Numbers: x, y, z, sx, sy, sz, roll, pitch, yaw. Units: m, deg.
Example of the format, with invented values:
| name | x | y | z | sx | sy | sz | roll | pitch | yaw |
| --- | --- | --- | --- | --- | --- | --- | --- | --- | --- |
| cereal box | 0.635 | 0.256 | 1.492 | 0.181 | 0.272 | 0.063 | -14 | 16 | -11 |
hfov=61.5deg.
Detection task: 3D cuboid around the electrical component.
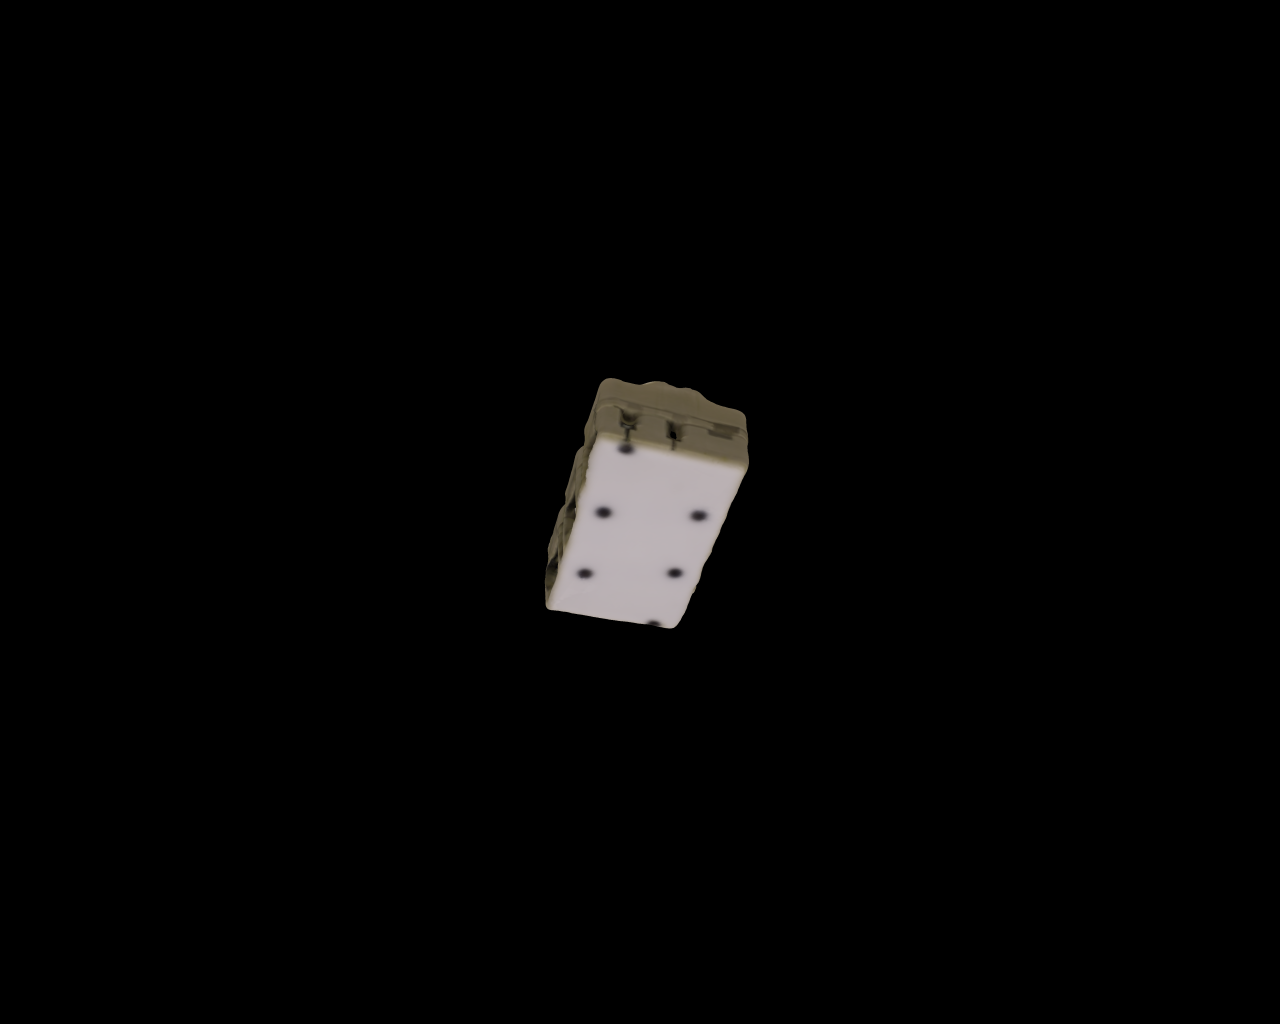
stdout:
| name | x | y | z | sx | sy | sz | roll | pitch | yaw |
| --- | --- | --- | --- | --- | --- | --- | --- | --- | --- |
| electrical component | 0.001 | -0.003 | 0.650 | 0.089 | 0.062 | 0.150 | 11 | -47 | -11 |
